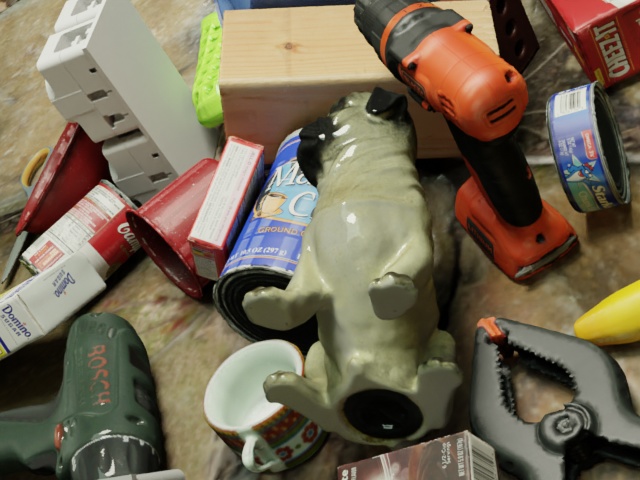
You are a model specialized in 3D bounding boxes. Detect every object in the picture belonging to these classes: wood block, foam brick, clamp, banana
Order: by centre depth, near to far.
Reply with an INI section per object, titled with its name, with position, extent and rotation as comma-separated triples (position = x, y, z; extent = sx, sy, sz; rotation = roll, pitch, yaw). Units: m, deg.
[clamp]
position = 0.136, 0.121, 0.595
extent = 0.164, 0.036, 0.210
rotation = -36, 41, -5
[banana]
position = 0.243, 0.006, 0.649
extent = 0.197, 0.037, 0.070
rotation = -40, 20, -12
[wood block]
position = 0.030, -0.122, 0.829
extent = 0.206, 0.090, 0.091
rotation = -2, 50, 1
[foam brick]
position = 0.138, -0.176, 0.888
extent = 0.051, 0.078, 0.053
rotation = 10, 54, 44

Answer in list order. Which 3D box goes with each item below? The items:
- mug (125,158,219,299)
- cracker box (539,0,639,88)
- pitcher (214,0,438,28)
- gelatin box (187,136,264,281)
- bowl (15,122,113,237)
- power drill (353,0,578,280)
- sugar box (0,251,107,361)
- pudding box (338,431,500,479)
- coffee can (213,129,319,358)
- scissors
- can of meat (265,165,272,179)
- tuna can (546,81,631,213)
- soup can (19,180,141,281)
[mug]
position = -0.101, -0.010, 0.881
extent = 0.081, 0.093, 0.117
rotation = -41, 1, -19
[cracker box]
position = 0.284, -0.223, 0.840
extent = 0.214, 0.072, 0.164
rotation = -25, 36, 12
[pitcher]
position = 0.031, -0.236, 0.942
extent = 0.242, 0.149, 0.145
rotation = -11, 28, -16
[gelatin box]
position = -0.068, -0.022, 0.790
extent = 0.030, 0.073, 0.089
rotation = 17, 69, 5
[bowl]
position = -0.229, -0.065, 1.016
extent = 0.162, 0.055, 0.162
rotation = -53, 20, 28
[power drill]
position = 0.096, -0.074, 0.715
extent = 0.057, 0.187, 0.184
rotation = -34, 39, 0
[sugar box]
position = -0.267, 0.073, 0.875
extent = 0.176, 0.048, 0.093
rotation = -30, 9, 29
[pudding box]
position = 0.054, 0.168, 0.568
extent = 0.090, 0.039, 0.113
rotation = -23, 50, 33
[coffee can]
position = -0.005, 0.001, 0.775
extent = 0.103, 0.102, 0.140
rotation = -5, 45, 32
[scissors]
position = -0.275, -0.040, 1.085
extent = 0.096, 0.016, 0.202
rotation = -25, 38, 11
[can of meat]
position = -0.020, -0.083, 0.917
extent = 0.084, 0.057, 0.102
rotation = -9, 43, 31
[tuna can]
position = 0.182, -0.062, 0.723
extent = 0.034, 0.086, 0.086
rotation = -14, 41, 25
[soup can]
position = -0.206, 0.005, 0.943
extent = 0.102, 0.068, 0.069
rotation = -45, 39, -15
